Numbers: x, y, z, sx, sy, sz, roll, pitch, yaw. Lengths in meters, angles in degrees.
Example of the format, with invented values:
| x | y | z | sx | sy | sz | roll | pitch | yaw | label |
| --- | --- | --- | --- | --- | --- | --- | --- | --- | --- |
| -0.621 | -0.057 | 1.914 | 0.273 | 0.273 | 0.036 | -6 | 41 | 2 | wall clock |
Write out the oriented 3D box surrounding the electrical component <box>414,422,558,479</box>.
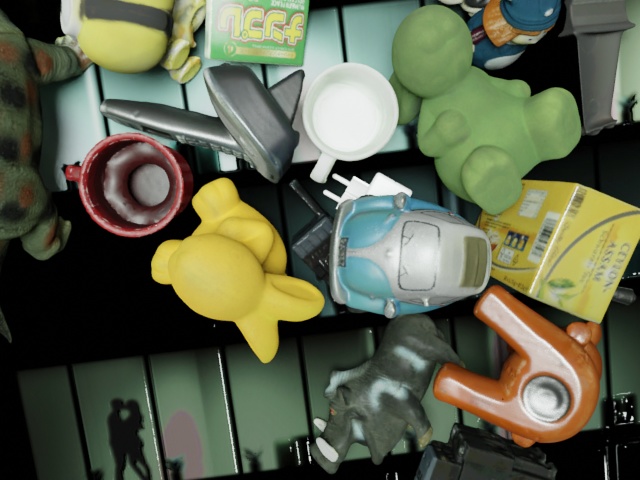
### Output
| x | y | z | sx | sy | sz | roll | pitch | yaw | label |
| --- | --- | --- | --- | --- | --- | --- | --- | --- | --- |
| 0.170 | 0.268 | 0.577 | 0.134 | 0.058 | 0.114 | 16 | 95 | -4 | electrical component |

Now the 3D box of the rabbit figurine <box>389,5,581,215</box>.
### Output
| x | y | z | sx | sy | sz | roll | pitch | yaw | label |
| --- | --- | --- | --- | --- | --- | --- | --- | --- | --- |
| 0.125 | -0.133 | 0.478 | 0.121 | 0.159 | 0.170 | -38 | 115 | 2 | rabbit figurine |

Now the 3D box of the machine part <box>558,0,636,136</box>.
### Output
| x | y | z | sx | sy | sz | roll | pitch | yaw | label |
| --- | --- | --- | --- | --- | --- | --- | --- | --- | --- |
| 0.267 | -0.171 | 0.521 | 0.084 | 0.039 | 0.138 | -11 | 106 | -25 | machine part |

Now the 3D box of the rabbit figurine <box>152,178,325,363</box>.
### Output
| x | y | z | sx | sy | sz | roll | pitch | yaw | label |
| --- | --- | --- | --- | --- | --- | --- | --- | --- | --- |
| -0.084 | 0.035 | 0.486 | 0.122 | 0.173 | 0.162 | -43 | 92 | 0 | rabbit figurine |

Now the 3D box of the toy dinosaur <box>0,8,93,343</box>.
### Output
| x | y | z | sx | sy | sz | roll | pitch | yaw | label |
| --- | --- | --- | --- | --- | --- | --- | --- | --- | --- |
| -0.289 | -0.084 | 0.457 | 0.131 | 0.192 | 0.404 | 2 | 96 | 1 | toy dinosaur |

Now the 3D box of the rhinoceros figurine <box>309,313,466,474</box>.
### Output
| x | y | z | sx | sy | sz | roll | pitch | yaw | label |
| --- | --- | --- | --- | --- | --- | --- | --- | --- | --- |
| 0.064 | 0.160 | 0.553 | 0.112 | 0.073 | 0.190 | 33 | 95 | -6 | rhinoceros figurine |

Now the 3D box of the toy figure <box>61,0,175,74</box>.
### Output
| x | y | z | sx | sy | sz | roll | pitch | yaw | label |
| --- | --- | --- | --- | --- | --- | --- | --- | --- | --- |
| -0.149 | -0.226 | 0.435 | 0.089 | 0.082 | 0.180 | 24 | 94 | 11 | toy figure |

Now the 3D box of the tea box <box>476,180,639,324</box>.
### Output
| x | y | z | sx | sy | sz | roll | pitch | yaw | label |
| --- | --- | --- | --- | --- | --- | --- | --- | --- | --- |
| 0.199 | 0.001 | 0.487 | 0.068 | 0.170 | 0.098 | 21 | 98 | -4 | tea box |

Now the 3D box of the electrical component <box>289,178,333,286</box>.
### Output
| x | y | z | sx | sy | sz | roll | pitch | yaw | label |
| --- | --- | --- | --- | --- | --- | --- | --- | --- | --- |
| -0.001 | -0.002 | 0.531 | 0.048 | 0.075 | 0.119 | -42 | 101 | 4 | electrical component |

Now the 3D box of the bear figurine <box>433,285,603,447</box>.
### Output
| x | y | z | sx | sy | sz | roll | pitch | yaw | label |
| --- | --- | --- | --- | --- | --- | --- | --- | --- | --- |
| 0.205 | 0.113 | 0.515 | 0.132 | 0.196 | 0.120 | 30 | 104 | 21 | bear figurine |

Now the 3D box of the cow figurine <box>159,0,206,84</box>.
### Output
| x | y | z | sx | sy | sz | roll | pitch | yaw | label |
| --- | --- | --- | --- | --- | --- | --- | --- | --- | --- |
| -0.123 | -0.243 | 0.504 | 0.098 | 0.068 | 0.167 | 36 | 94 | 1 | cow figurine |

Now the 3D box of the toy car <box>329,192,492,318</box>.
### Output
| x | y | z | sx | sy | sz | roll | pitch | yaw | label |
| --- | --- | --- | --- | --- | --- | --- | --- | --- | --- |
| 0.093 | 0.018 | 0.469 | 0.161 | 0.103 | 0.109 | 7 | 90 | -32 | toy car |

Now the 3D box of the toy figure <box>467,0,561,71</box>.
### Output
| x | y | z | sx | sy | sz | roll | pitch | yaw | label |
| --- | --- | --- | --- | --- | --- | --- | --- | --- | --- |
| 0.168 | -0.189 | 0.470 | 0.058 | 0.154 | 0.064 | 42 | 91 | -6 | toy figure |

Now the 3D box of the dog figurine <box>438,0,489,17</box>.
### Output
| x | y | z | sx | sy | sz | roll | pitch | yaw | label |
| --- | --- | --- | --- | --- | --- | --- | --- | --- | --- |
| 0.175 | -0.321 | 0.494 | 0.172 | 0.121 | 0.190 | -12 | 83 | -3 | dog figurine |

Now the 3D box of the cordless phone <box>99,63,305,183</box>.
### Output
| x | y | z | sx | sy | sz | roll | pitch | yaw | label |
| --- | --- | --- | --- | --- | --- | --- | --- | --- | --- |
| -0.110 | -0.111 | 0.477 | 0.184 | 0.146 | 0.088 | 10 | 90 | -6 | cordless phone |
